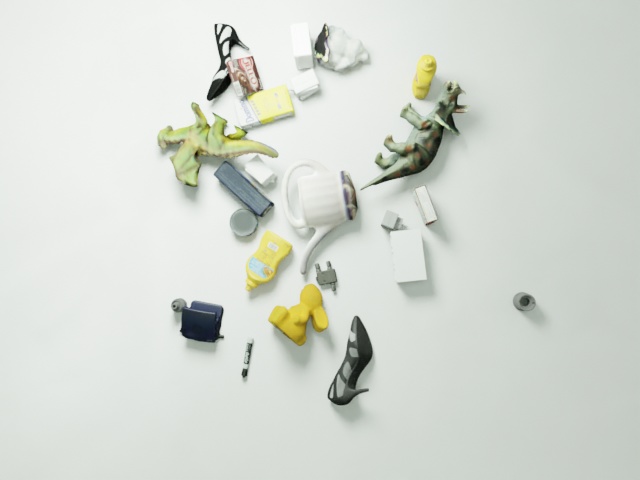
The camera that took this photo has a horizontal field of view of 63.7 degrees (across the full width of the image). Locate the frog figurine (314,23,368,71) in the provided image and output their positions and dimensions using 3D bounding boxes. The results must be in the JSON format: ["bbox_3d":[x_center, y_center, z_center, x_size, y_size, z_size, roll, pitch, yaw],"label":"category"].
[{"bbox_3d":[0.067,-0.598,1.612,0.160,0.121,0.139,-2,75,-31],"label":"frog figurine"}]

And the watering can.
[{"bbox_3d":[0.005,-0.078,1.554,0.224,0.104,0.346,-9,94,4],"label":"watering can"}]

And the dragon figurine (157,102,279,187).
[{"bbox_3d":[-0.343,-0.269,1.577,0.414,0.121,0.243,33,90,21],"label":"dragon figurine"}]
